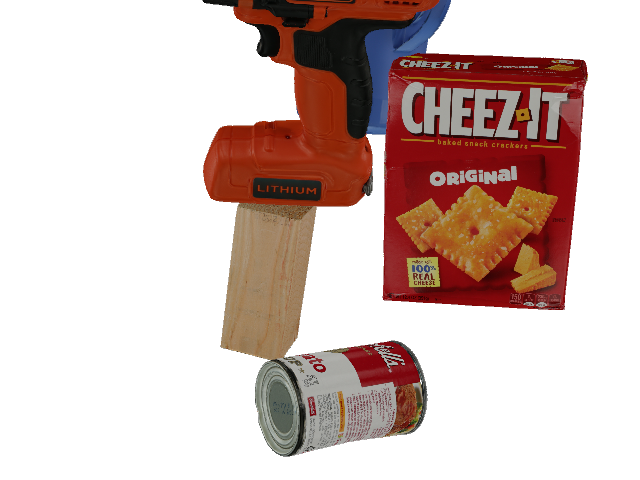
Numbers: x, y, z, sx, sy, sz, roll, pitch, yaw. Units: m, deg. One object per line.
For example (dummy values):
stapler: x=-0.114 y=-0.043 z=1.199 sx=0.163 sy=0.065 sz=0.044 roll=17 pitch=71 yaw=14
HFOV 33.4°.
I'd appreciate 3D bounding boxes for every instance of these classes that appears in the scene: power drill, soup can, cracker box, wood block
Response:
power drill: x=-0.030 y=-0.102 z=0.610 sx=0.184 sy=0.057 sz=0.188 roll=3 pitch=-41 yaw=-3
soup can: x=0.013 y=0.110 z=0.745 sx=0.102 sy=0.068 sz=0.069 roll=-5 pitch=2 yaw=-30
cracker box: x=0.139 y=-0.049 z=0.929 sx=0.164 sy=0.214 sz=0.072 roll=4 pitch=23 yaw=9
wood block: x=-0.071 y=0.046 z=1.448 sx=0.090 sy=0.206 sz=0.090 roll=13 pitch=22 yaw=10

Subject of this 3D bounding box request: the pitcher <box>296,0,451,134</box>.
pitcher: x=0.049 y=-0.218 z=0.935 sx=0.145 sy=0.243 sz=0.149 roll=8 pitch=15 yaw=7
